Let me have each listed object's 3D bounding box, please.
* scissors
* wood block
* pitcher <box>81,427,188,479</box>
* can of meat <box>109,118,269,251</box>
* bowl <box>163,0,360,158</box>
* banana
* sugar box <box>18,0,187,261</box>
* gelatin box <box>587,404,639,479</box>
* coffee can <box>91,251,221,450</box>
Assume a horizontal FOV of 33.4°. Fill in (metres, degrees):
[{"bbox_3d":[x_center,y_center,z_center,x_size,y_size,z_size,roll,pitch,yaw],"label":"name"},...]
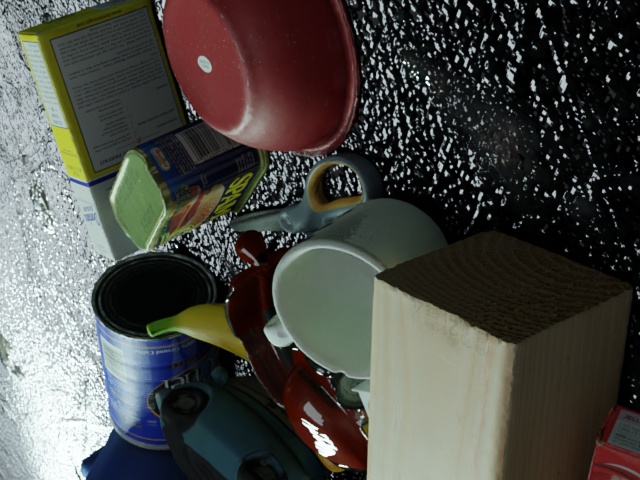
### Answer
[{"bbox_3d":[-0.005,0.001,0.708,0.096,0.016,0.202,61,151,3],"label":"scissors"},{"bbox_3d":[0.084,0.112,0.542,0.090,0.090,0.206,26,124,43],"label":"wood block"},{"bbox_3d":[-0.149,0.254,0.902,0.149,0.242,0.145,-41,99,21],"label":"pitcher"},{"bbox_3d":[-0.094,-0.042,0.747,0.057,0.083,0.102,57,151,10],"label":"can of meat"},{"bbox_3d":[-0.047,-0.116,0.641,0.162,0.055,0.162,39,144,37],"label":"bowl"},{"bbox_3d":[-0.038,0.096,0.789,0.198,0.069,0.037,30,158,30],"label":"banana"},{"bbox_3d":[-0.148,-0.083,0.791,0.048,0.093,0.176,21,130,52],"label":"sugar box"},{"bbox_3d":[0.166,0.123,0.486,0.089,0.030,0.073,18,131,22],"label":"gelatin box"},{"bbox_3d":[-0.135,0.095,0.908,0.103,0.102,0.140,40,144,35],"label":"coffee can"}]
